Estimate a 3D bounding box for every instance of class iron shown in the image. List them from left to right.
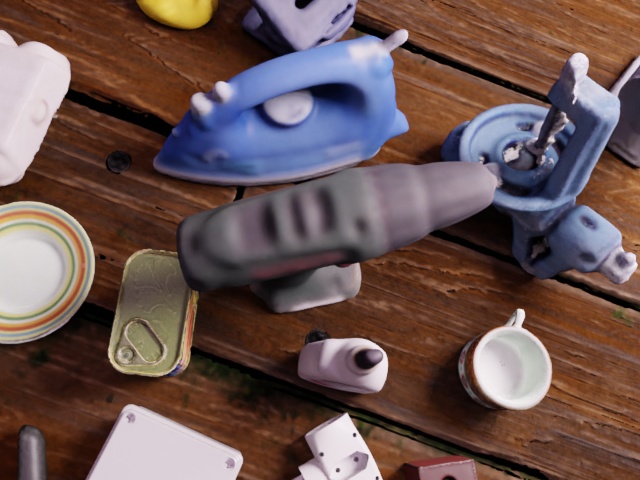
[{"bbox_3d":[-0.038,-0.128,0.539,0.258,0.141,0.118,-18,77,-12],"label":"iron"}]

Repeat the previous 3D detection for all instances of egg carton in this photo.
[{"bbox_3d":[-0.307,-0.126,0.542,0.107,0.069,0.150,16,73,-2],"label":"egg carton"}]

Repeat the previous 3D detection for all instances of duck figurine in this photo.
[{"bbox_3d":[-0.155,-0.278,0.595,0.104,0.086,0.077,36,73,4],"label":"duck figurine"}]

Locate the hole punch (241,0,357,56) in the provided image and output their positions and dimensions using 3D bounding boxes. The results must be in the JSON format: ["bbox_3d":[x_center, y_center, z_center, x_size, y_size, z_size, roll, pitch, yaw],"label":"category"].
[{"bbox_3d":[-0.018,-0.253,0.603,0.101,0.091,0.109,39,74,5],"label":"hole punch"}]

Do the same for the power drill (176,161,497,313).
[{"bbox_3d":[0.004,0.002,0.473,0.230,0.208,0.075,-12,76,-10],"label":"power drill"}]

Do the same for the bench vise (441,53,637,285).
[{"bbox_3d":[0.221,-0.063,0.512,0.207,0.219,0.121,33,73,3],"label":"bench vise"}]

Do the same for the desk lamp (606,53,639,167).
[{"bbox_3d":[0.363,-0.153,0.558,0.118,0.213,0.203,39,74,5],"label":"desk lamp"}]

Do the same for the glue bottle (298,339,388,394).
[{"bbox_3d":[0.025,0.101,0.466,0.078,0.173,0.037,10,73,-4],"label":"glue bottle"}]
